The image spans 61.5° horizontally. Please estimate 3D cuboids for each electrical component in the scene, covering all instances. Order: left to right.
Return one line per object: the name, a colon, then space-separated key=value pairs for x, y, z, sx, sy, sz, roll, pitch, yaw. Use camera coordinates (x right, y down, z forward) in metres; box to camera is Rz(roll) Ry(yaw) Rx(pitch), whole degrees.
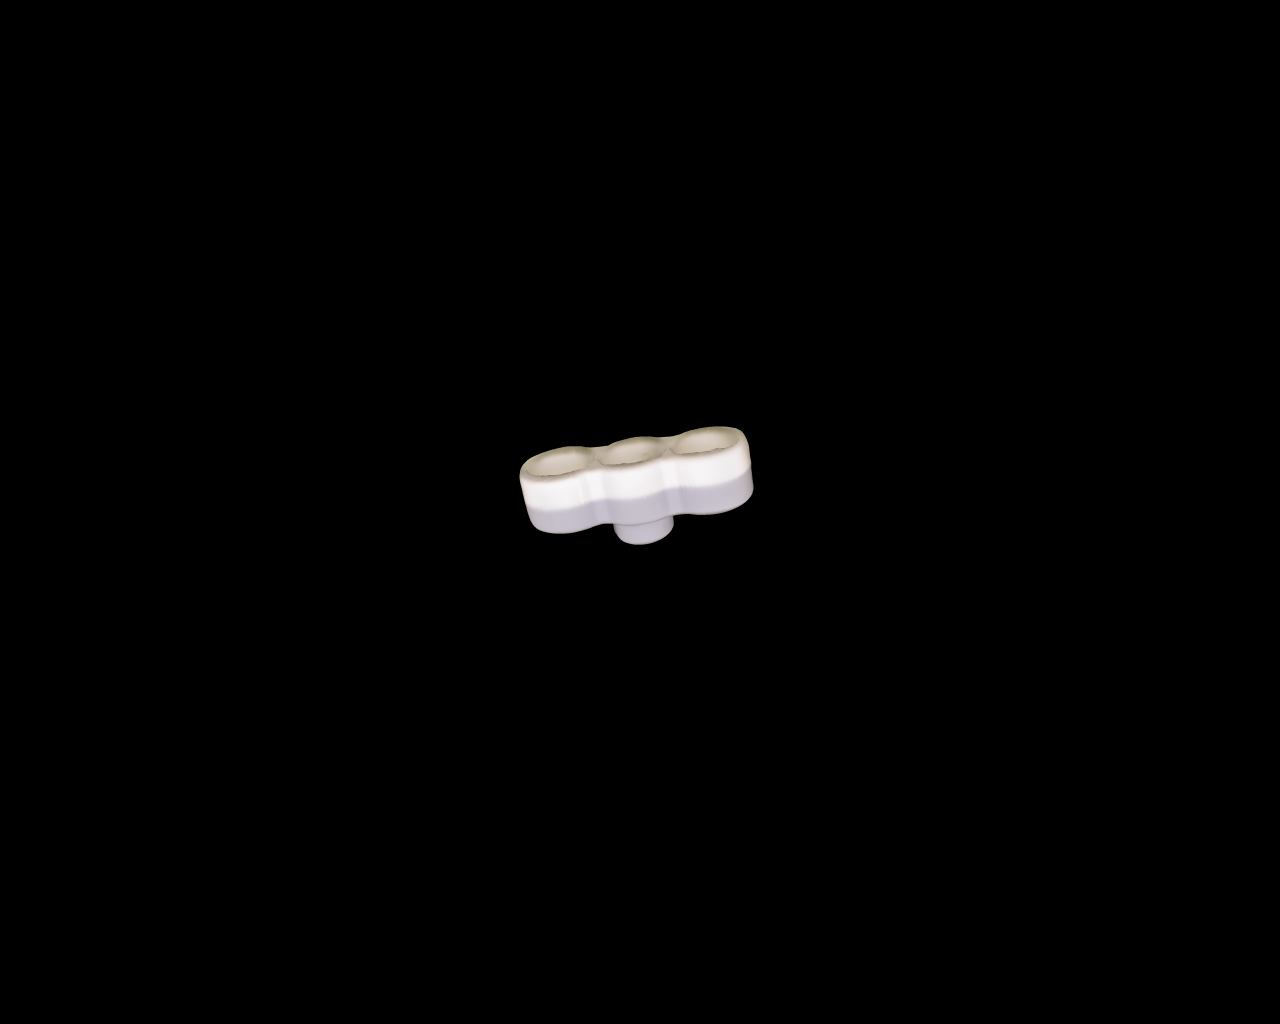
electrical component: x=0.001 y=-0.003 z=0.650 sx=0.138 sy=0.073 sz=0.052 roll=-8 pitch=24 yaw=3
